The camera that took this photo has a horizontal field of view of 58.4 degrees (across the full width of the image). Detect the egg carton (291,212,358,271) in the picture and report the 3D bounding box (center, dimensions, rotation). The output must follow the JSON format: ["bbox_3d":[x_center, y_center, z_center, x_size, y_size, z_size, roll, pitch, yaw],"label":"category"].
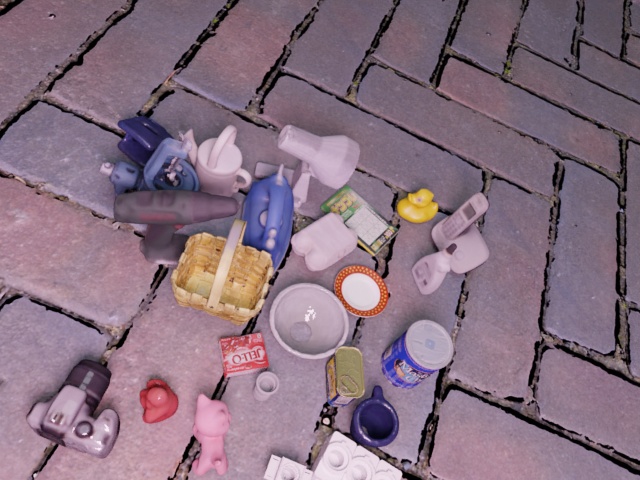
[{"bbox_3d":[0.012,0.005,1.309,0.151,0.069,0.107,-34,75,-33],"label":"egg carton"}]

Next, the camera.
[{"bbox_3d":[-0.399,0.279,0.973,0.143,0.100,0.137,24,55,-4],"label":"camera"}]

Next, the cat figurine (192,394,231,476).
[{"bbox_3d":[-0.187,0.338,1.003,0.067,0.117,0.127,0,60,-19],"label":"cat figurine"}]

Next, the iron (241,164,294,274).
[{"bbox_3d":[-0.107,-0.036,1.247,0.119,0.141,0.258,11,57,-13],"label":"iron"}]

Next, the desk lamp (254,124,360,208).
[{"bbox_3d":[-0.035,-0.169,1.310,0.203,0.213,0.118,12,57,-13],"label":"desk lamp"}]

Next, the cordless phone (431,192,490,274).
[{"bbox_3d":[0.361,-0.017,1.376,0.094,0.185,0.147,-18,67,-28],"label":"cordless phone"}]

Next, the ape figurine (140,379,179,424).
[{"bbox_3d":[-0.288,0.284,1.016,0.076,0.092,0.078,23,55,-4],"label":"ape figurine"}]

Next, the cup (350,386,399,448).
[{"bbox_3d":[0.096,0.349,1.112,0.092,0.095,0.118,14,56,-11],"label":"cup"}]

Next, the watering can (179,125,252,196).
[{"bbox_3d":[-0.229,-0.178,1.258,0.173,0.194,0.101,13,56,-12],"label":"watering can"}]

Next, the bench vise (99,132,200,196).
[{"bbox_3d":[-0.340,-0.133,1.175,0.208,0.219,0.121,-6,62,-23],"label":"bench vise"}]

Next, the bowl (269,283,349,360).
[{"bbox_3d":[-0.029,0.177,1.185,0.168,0.074,0.167,9,57,-14],"label":"bowl"}]

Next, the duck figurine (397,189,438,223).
[{"bbox_3d":[0.257,-0.095,1.447,0.105,0.086,0.077,5,58,-17],"label":"duck figurine"}]

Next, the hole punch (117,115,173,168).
[{"bbox_3d":[-0.394,-0.236,1.297,0.108,0.091,0.101,37,55,5],"label":"hole punch"}]

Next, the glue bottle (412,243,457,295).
[{"bbox_3d":[0.268,0.056,1.305,0.037,0.173,0.078,-7,62,-23],"label":"glue bottle"}]

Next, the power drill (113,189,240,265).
[{"bbox_3d":[-0.288,-0.031,1.138,0.230,0.208,0.075,4,58,-17],"label":"power drill"}]
